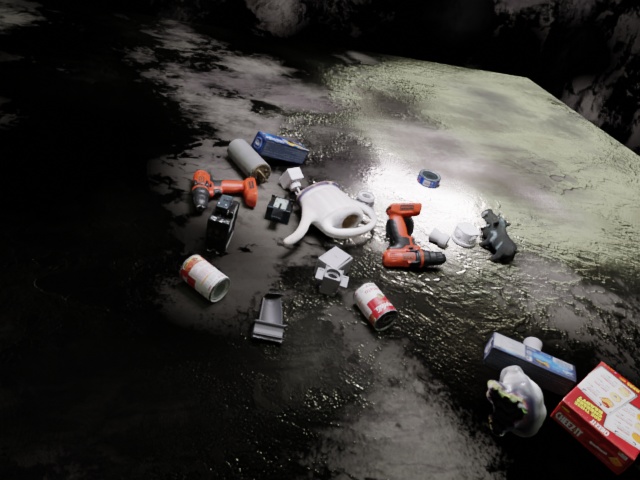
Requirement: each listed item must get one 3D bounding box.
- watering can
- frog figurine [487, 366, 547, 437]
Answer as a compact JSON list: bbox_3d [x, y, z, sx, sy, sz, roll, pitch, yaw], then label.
[{"bbox_3d":[0.005,-0.075,1.490,0.349,0.102,0.228,-11,42,-33],"label":"watering can"},{"bbox_3d":[0.431,0.335,1.098,0.160,0.121,0.138,-9,75,-46],"label":"frog figurine"}]
